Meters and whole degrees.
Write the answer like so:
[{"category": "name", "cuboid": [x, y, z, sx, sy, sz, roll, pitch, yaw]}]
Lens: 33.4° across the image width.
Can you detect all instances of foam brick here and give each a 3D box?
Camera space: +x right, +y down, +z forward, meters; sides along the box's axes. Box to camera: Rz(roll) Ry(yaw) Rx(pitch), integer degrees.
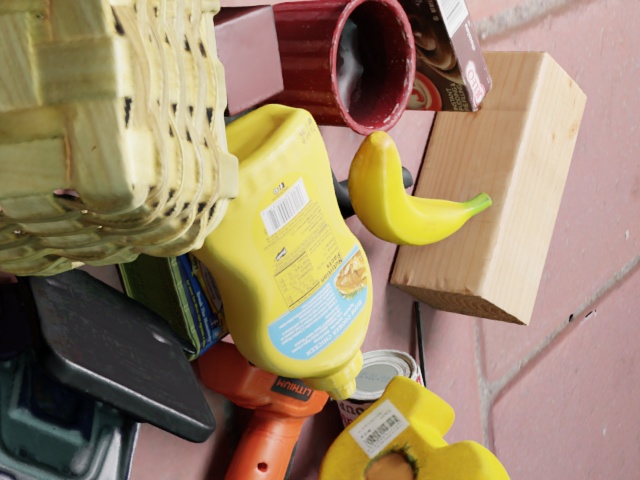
[{"category": "foam brick", "cuboid": [-0.068, -0.104, 0.617, 0.051, 0.078, 0.053, -34, 122, -45]}]

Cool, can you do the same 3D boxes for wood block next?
[{"category": "wood block", "cuboid": [0.141, -0.044, 0.884, 0.090, 0.091, 0.206, 29, 74, -50]}]

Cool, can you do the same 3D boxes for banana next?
[{"category": "banana", "cuboid": [0.059, -0.029, 0.751, 0.070, 0.037, 0.197, -52, 153, 11]}]

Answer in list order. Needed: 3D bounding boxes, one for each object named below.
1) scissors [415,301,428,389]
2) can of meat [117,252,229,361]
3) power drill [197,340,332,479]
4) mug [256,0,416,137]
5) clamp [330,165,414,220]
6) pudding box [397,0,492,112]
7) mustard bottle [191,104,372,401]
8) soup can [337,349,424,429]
[{"category": "scissors", "cuboid": [0.090, 0.161, 0.886, 0.096, 0.016, 0.202, -85, 169, -70]}, {"category": "can of meat", "cuboid": [-0.073, 0.012, 0.649, 0.083, 0.058, 0.102, -36, 123, -41]}, {"category": "power drill", "cuboid": [-0.068, 0.161, 0.684, 0.184, 0.057, 0.187, 28, 78, -54]}, {"category": "mug", "cuboid": [0.011, -0.111, 0.712, 0.117, 0.082, 0.093, 38, 67, -48]}, {"category": "clamp", "cuboid": [-0.005, 0.001, 0.749, 0.209, 0.036, 0.164, 23, 78, -55]}, {"category": "pudding box", "cuboid": [0.065, -0.146, 0.769, 0.039, 0.090, 0.113, -52, 133, -35]}, {"category": "mustard bottle", "cuboid": [-0.016, 0.023, 0.626, 0.096, 0.058, 0.191, -43, 128, -28]}, {"category": "soup can", "cuboid": [0.053, 0.144, 0.824, 0.068, 0.069, 0.102, -40, 125, -41]}]
